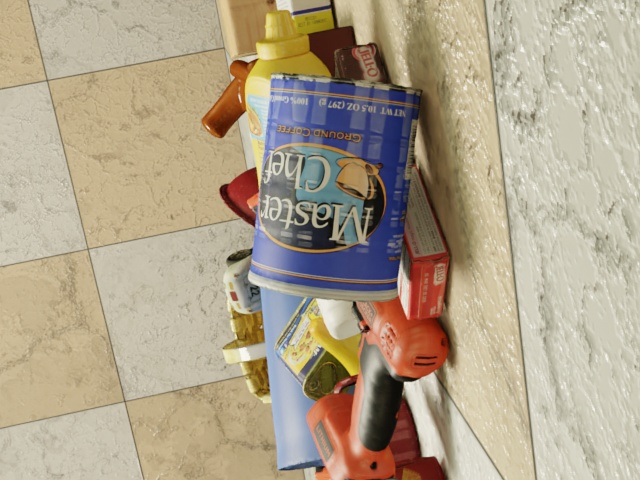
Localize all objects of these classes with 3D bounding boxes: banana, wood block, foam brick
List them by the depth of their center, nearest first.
[{"bbox_3d":[0.003,-0.161,0.962,0.078,0.051,0.053,-132,30,-79],"label":"foam brick"},{"bbox_3d":[0.041,0.146,1.095,0.037,0.069,0.198,24,140,45],"label":"banana"},{"bbox_3d":[-0.075,-0.316,1.205,0.090,0.090,0.206,-139,38,-80],"label":"wood block"}]

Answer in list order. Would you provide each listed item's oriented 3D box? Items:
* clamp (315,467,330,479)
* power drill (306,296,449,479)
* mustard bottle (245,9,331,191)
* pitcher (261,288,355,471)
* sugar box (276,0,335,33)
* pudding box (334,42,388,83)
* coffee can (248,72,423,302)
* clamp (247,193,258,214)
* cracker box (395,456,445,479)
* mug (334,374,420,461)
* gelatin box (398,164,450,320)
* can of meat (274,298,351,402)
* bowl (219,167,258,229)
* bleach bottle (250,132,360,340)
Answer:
[{"bbox_3d":[0.025,0.262,1.411,0.209,0.036,0.164,-21,-78,-77],"label":"clamp"},{"bbox_3d":[0.036,0.097,0.884,0.184,0.057,0.188,-117,32,-53],"label":"power drill"},{"bbox_3d":[-0.019,-0.085,0.843,0.096,0.058,0.191,18,123,54],"label":"mustard bottle"},{"bbox_3d":[-0.005,0.148,1.259,0.144,0.149,0.243,22,-125,-62],"label":"pitcher"},{"bbox_3d":[-0.010,-0.197,1.044,0.093,0.048,0.176,-136,37,-76],"label":"sugar box"},{"bbox_3d":[0.039,-0.084,0.841,0.090,0.039,0.113,87,172,-68],"label":"pudding box"},{"bbox_3d":[0.010,-0.036,0.717,0.103,0.102,0.140,-137,53,-80],"label":"coffee can"},{"bbox_3d":[-0.007,0.001,1.122,0.171,0.039,0.120,26,-153,-47],"label":"clamp"},{"bbox_3d":[0.088,0.306,0.974,0.214,0.072,0.164,93,164,-64],"label":"cracker box"},{"bbox_3d":[0.048,0.189,1.058,0.093,0.081,0.117,-156,54,-83],"label":"mug"},{"bbox_3d":[0.068,0.002,0.776,0.073,0.030,0.089,88,168,-52],"label":"gelatin box"},{"bbox_3d":[0.005,0.110,1.139,0.057,0.102,0.084,29,-172,-38],"label":"can of meat"},{"bbox_3d":[-0.041,-0.047,1.305,0.055,0.162,0.162,-60,21,17],"label":"bowl"},{"bbox_3d":[-0.009,-0.033,1.025,0.102,0.068,0.251,82,164,-74],"label":"bleach bottle"}]
